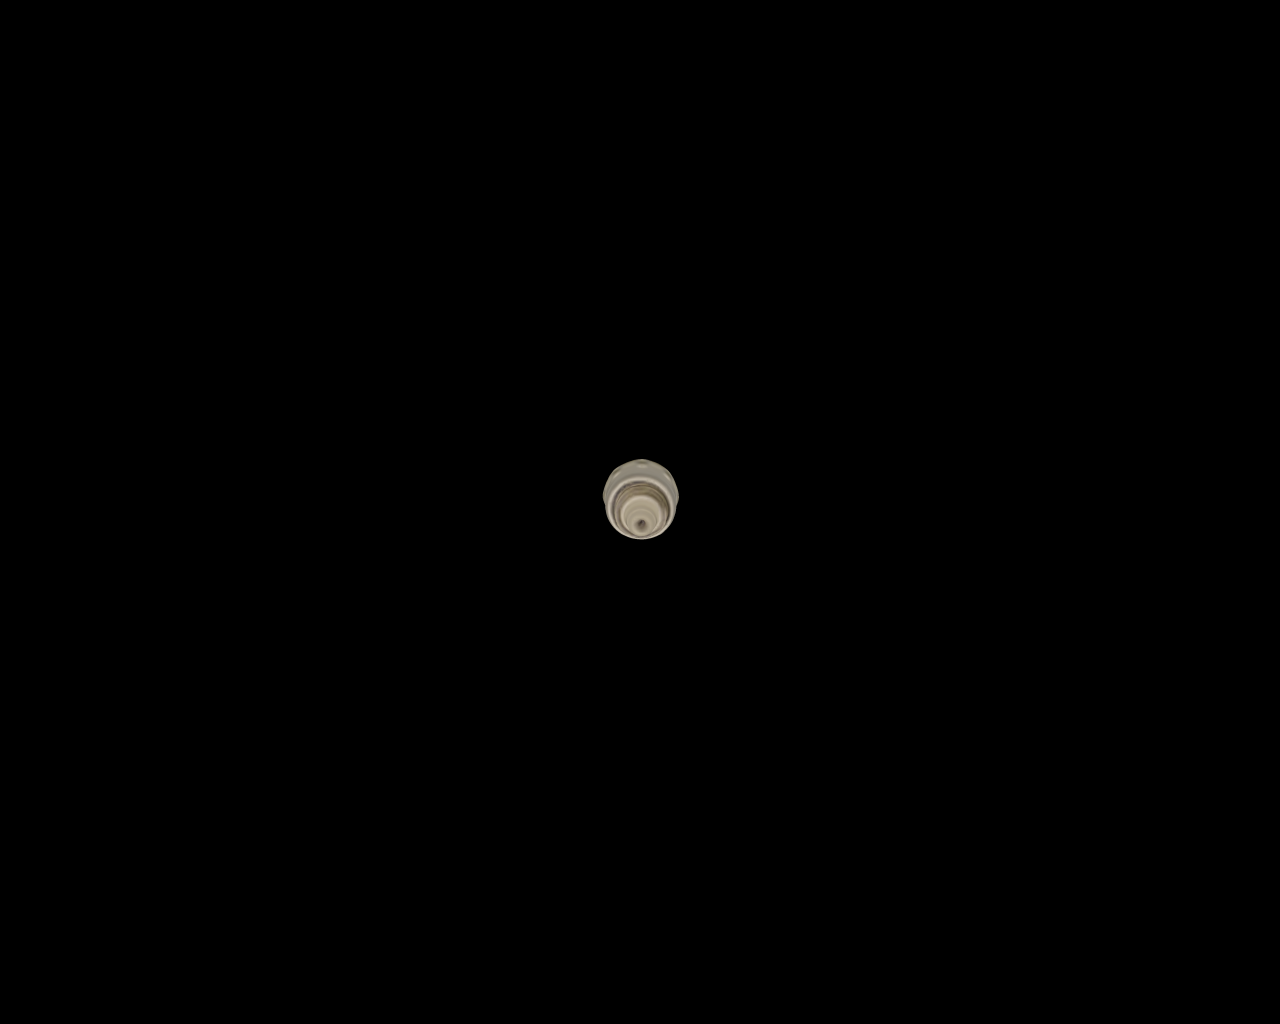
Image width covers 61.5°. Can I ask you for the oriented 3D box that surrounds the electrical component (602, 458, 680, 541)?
[{"bbox_3d":[0.001,-0.003,0.650,0.048,0.048,0.062,0,20,0],"label":"electrical component"}]
